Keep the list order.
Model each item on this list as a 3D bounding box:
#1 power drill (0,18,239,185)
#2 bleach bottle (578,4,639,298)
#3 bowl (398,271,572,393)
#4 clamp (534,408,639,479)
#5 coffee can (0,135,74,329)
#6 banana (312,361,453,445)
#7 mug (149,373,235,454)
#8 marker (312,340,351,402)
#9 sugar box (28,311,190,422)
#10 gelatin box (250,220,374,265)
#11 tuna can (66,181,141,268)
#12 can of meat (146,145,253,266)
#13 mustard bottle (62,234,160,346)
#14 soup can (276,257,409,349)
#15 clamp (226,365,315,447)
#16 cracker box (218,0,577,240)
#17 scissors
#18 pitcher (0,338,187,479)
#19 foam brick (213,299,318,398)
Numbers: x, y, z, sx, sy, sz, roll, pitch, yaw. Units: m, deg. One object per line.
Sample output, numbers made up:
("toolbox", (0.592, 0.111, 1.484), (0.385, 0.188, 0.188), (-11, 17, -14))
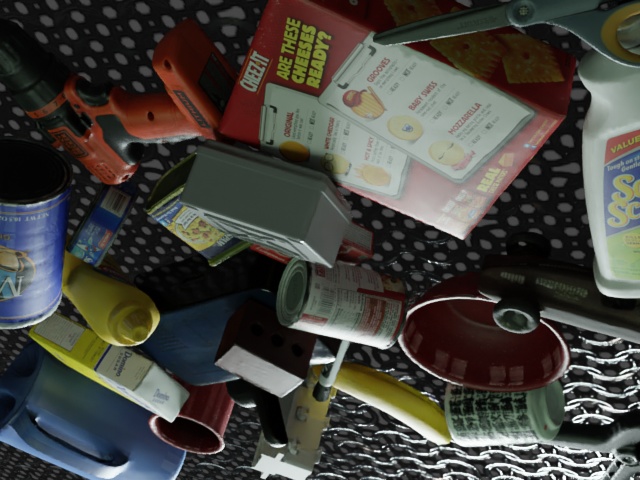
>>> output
("power drill", (-0.164, -0.123, 0.867), (0.188, 0.057, 0.184), (-5, 142, 34))
("bleach bottle", (0.229, -0.060, 0.770), (0.103, 0.068, 0.250), (-3, 137, 26))
("bowl", (0.154, 0.078, 0.991), (0.162, 0.055, 0.162), (12, 144, 9))
("clamp", (0.314, 0.211, 1.114), (0.164, 0.036, 0.210), (33, 140, -20))
("coffee can", (-0.276, -0.006, 0.945), (0.103, 0.102, 0.140), (17, 125, 2))
("banana", (0.083, 0.182, 1.180), (0.197, 0.037, 0.070), (35, 141, -22))
("mug", (-0.149, 0.200, 1.269), (0.093, 0.081, 0.117), (23, 144, -6))
("marker", (0.014, 0.128, 1.123), (0.020, 0.020, 0.121), (19, 127, 0))
("sugar box", (-0.240, 0.141, 1.209), (0.176, 0.048, 0.093), (23, 161, 33))
("gelatin box", (-0.006, 0.001, 0.969), (0.089, 0.030, 0.073), (26, 145, -32))
("tuna can", (-0.203, -0.019, 0.997), (0.033, 0.086, 0.086), (30, 143, -14))
("can of meat", (-0.097, -0.032, 0.957), (0.084, 0.057, 0.102), (38, 140, -22))
("mustard bottle", (-0.206, 0.056, 1.038), (0.096, 0.058, 0.192), (40, 177, -34))
("soup can", (0.020, 0.056, 0.962), (0.102, 0.068, 0.069), (14, 148, -23))
("clamp", (-0.049, 0.139, 1.137), (0.039, 0.120, 0.172), (44, 172, -32))
("cracker box", (0.051, -0.106, 0.779), (0.213, 0.072, 0.164), (24, 144, -6))
("scissors", (0.143, -0.130, 0.673), (0.202, 0.016, 0.096), (-24, 99, 15))
("pitcher", (-0.288, 0.239, 1.336), (0.242, 0.149, 0.145), (35, 142, -27))
("foam brick", (-0.050, 0.102, 0.995), (0.078, 0.053, 0.051), (28, 141, -15))
